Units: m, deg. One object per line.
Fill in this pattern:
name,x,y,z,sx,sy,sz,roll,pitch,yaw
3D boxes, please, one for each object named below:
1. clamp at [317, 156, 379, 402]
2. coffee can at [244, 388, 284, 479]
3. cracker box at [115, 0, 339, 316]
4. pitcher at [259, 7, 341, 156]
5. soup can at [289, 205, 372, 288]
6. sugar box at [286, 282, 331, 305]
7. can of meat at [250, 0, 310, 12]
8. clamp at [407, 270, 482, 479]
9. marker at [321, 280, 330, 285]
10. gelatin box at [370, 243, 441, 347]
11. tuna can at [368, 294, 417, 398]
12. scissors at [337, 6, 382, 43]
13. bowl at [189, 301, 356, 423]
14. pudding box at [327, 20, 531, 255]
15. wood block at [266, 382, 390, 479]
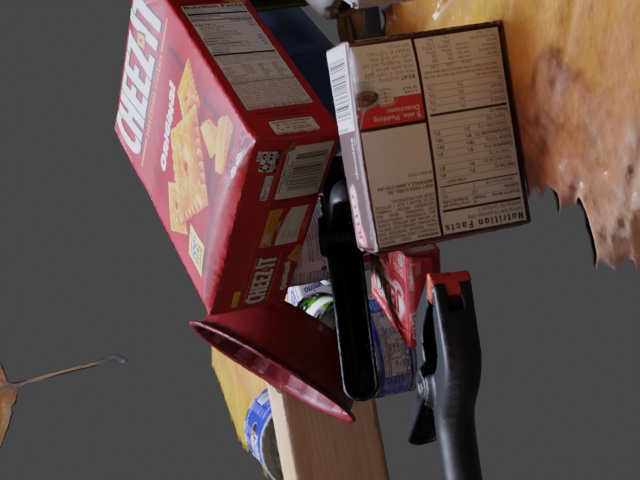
clamp,0.017,-0.010,0.774,0.210,0.036,0.164,-98,5,-56
coffee can,-0.024,0.213,1.161,0.140,0.102,0.103,170,89,-79
cracker box,-0.079,-0.079,0.774,0.214,0.072,0.164,57,144,35
pitcher,-0.056,-0.143,0.937,0.149,0.145,0.243,68,173,-33
soup can,-0.006,0.001,0.892,0.068,0.102,0.068,169,90,-79
sugar box,-0.024,0.018,1.133,0.093,0.048,0.176,103,155,-63
can of meat,-0.039,-0.233,0.846,0.084,0.102,0.057,98,157,-51
clamp,0.086,0.105,0.704,0.120,0.039,0.171,-121,24,-54
marker,0.017,0.022,1.005,0.121,0.020,0.020,123,135,-73
gelatin box,0.061,0.025,0.774,0.089,0.030,0.073,-122,25,-62
tuna can,0.050,0.085,0.872,0.086,0.033,0.086,169,90,-79
scissors,0.041,-0.113,0.784,0.096,0.016,0.202,125,133,-76
bowl,-0.028,0.091,0.902,0.055,0.162,0.162,-59,4,-13
pudding box,0.058,-0.055,0.572,0.039,0.090,0.113,-167,68,-76
wood block,0.015,0.233,1.027,0.090,0.090,0.206,-178,77,-79
